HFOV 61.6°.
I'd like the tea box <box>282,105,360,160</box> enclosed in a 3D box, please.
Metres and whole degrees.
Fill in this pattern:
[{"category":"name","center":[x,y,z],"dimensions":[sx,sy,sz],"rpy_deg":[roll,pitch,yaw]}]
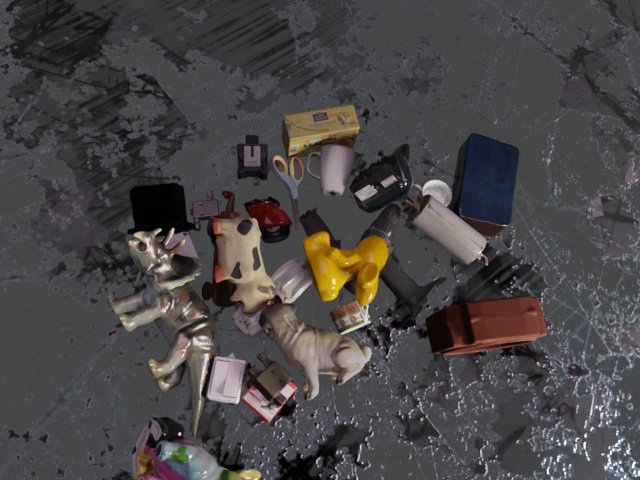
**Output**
[{"category":"tea box","center":[-0.001,-0.253,1.266],"dimensions":[0.170,0.098,0.068],"rpy_deg":[-12,72,-12]}]

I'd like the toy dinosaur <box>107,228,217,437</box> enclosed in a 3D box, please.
[{"category":"toy dinosaur","center":[-0.273,0.164,1.051],"dimensions":[0.192,0.131,0.404],"rpy_deg":[-31,105,-21]}]

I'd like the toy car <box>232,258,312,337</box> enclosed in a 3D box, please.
[{"category":"toy car","center":[-0.096,0.120,1.136],"dimensions":[0.073,0.056,0.202],"rpy_deg":[43,71,10]}]

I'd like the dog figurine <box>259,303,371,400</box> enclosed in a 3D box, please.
[{"category":"dog figurine","center":[-0.011,0.190,1.061],"dimensions":[0.172,0.121,0.190],"rpy_deg":[-26,90,-15]}]

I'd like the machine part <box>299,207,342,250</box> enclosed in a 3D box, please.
[{"category":"machine part","center":[-0.002,-0.004,1.204],"dimensions":[0.084,0.039,0.139],"rpy_deg":[-23,75,-9]}]

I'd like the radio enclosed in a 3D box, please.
[{"category":"radio","center":[0.390,-0.129,1.278],"dimensions":[0.131,0.073,0.229],"rpy_deg":[15,70,-1]}]

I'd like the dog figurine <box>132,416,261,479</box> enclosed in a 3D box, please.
[{"category":"dog figurine","center":[-0.223,0.424,0.987],"dimensions":[0.219,0.192,0.108],"rpy_deg":[30,86,-26]}]

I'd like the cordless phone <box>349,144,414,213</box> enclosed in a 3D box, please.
[{"category":"cordless phone","center":[0.148,-0.159,1.260],"dimensions":[0.088,0.147,0.184],"rpy_deg":[47,33,-20]}]

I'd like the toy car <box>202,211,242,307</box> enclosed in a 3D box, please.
[{"category":"toy car","center":[-0.196,0.042,1.121],"dimensions":[0.089,0.053,0.202],"rpy_deg":[6,97,5]}]

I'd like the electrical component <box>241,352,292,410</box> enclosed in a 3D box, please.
[{"category":"electrical component","center":[-0.103,0.280,1.051],"dimensions":[0.102,0.045,0.078],"rpy_deg":[40,42,5]}]

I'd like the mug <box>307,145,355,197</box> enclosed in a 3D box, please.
[{"category":"mug","center":[0.023,-0.160,1.244],"dimensions":[0.110,0.081,0.107],"rpy_deg":[8,78,-7]}]

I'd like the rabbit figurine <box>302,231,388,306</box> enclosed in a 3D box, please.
[{"category":"rabbit figurine","center":[0.064,0.046,1.092],"dimensions":[0.173,0.121,0.162],"rpy_deg":[-19,50,-13]}]

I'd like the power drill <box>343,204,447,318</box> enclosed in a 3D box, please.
[{"category":"power drill","center":[0.174,0.052,1.181],"dimensions":[0.207,0.086,0.232],"rpy_deg":[39,72,5]}]

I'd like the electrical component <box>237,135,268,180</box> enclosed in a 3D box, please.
[{"category":"electrical component","center":[-0.157,-0.200,1.256],"dimensions":[0.075,0.047,0.119],"rpy_deg":[3,71,-6]}]

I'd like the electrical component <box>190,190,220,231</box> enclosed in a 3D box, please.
[{"category":"electrical component","center":[-0.259,-0.066,1.207],"dimensions":[0.063,0.021,0.094],"rpy_deg":[-6,71,-8]}]

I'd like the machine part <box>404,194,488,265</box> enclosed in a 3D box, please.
[{"category":"machine part","center":[0.285,-0.024,1.201],"dimensions":[0.243,0.079,0.079],"rpy_deg":[35,69,-9]}]

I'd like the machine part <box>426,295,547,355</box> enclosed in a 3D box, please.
[{"category":"machine part","center":[0.330,0.177,1.085],"dimensions":[0.201,0.201,0.087],"rpy_deg":[-7,73,-9]}]

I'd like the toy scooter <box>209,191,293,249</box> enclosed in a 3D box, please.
[{"category":"toy scooter","center":[-0.157,-0.053,1.185],"dimensions":[0.184,0.075,0.135],"rpy_deg":[-10,75,-6]}]

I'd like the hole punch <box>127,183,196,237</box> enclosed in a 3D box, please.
[{"category":"hole punch","center":[-0.348,-0.066,1.174],"dimensions":[0.142,0.092,0.115],"rpy_deg":[-6,100,-12]}]

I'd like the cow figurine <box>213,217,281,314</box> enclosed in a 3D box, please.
[{"category":"cow figurine","center":[-0.147,0.050,1.067],"dimensions":[0.127,0.085,0.194],"rpy_deg":[-4,96,-7]}]
